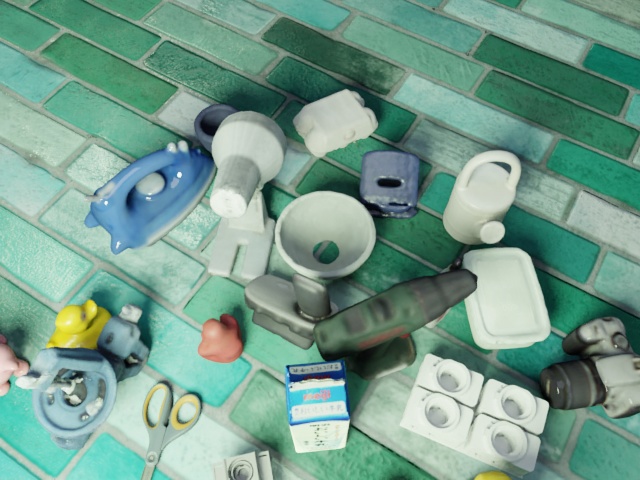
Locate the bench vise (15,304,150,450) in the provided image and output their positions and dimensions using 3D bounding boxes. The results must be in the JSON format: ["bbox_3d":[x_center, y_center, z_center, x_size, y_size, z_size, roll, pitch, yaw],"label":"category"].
[{"bbox_3d":[-0.332,0.168,0.788,0.121,0.220,0.207,6,60,3],"label":"bench vise"}]

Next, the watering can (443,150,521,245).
[{"bbox_3d":[0.274,-0.074,0.948,0.101,0.194,0.172,-17,62,-10],"label":"watering can"}]

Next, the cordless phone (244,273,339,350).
[{"bbox_3d":[-0.045,0.079,0.862,0.147,0.185,0.094,21,62,11],"label":"cordless phone"}]

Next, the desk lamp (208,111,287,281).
[{"bbox_3d":[-0.123,-0.070,0.930,0.118,0.213,0.203,7,60,4],"label":"desk lamp"}]

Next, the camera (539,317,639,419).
[{"bbox_3d":[0.400,0.192,0.851,0.137,0.101,0.143,-8,61,-5],"label":"camera"}]

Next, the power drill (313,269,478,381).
[{"bbox_3d":[0.102,0.126,0.823,0.230,0.208,0.075,-19,62,-11],"label":"power drill"}]

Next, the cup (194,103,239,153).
[{"bbox_3d":[-0.179,-0.179,1.061,0.091,0.095,0.117,-9,61,-5],"label":"cup"}]

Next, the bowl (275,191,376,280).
[{"bbox_3d":[0.009,0.003,0.970,0.167,0.075,0.167,0,60,0],"label":"bowl"}]

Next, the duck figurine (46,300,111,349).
[{"bbox_3d":[-0.379,0.134,0.885,0.077,0.086,0.105,41,68,20],"label":"duck figurine"}]

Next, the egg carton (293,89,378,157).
[{"bbox_3d":[0.031,-0.224,1.103,0.150,0.069,0.107,-26,64,-15],"label":"egg carton"}]

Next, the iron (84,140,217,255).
[{"bbox_3d":[-0.287,-0.100,0.988,0.118,0.141,0.259,39,67,20],"label":"iron"}]

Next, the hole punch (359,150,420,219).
[{"bbox_3d":[0.125,-0.098,1.019,0.108,0.091,0.101,3,60,1],"label":"hole punch"}]

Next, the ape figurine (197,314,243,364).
[{"bbox_3d":[-0.155,0.147,0.876,0.078,0.092,0.076,-35,66,-18],"label":"ape figurine"}]

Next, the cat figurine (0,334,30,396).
[{"bbox_3d":[-0.490,0.174,0.842,0.127,0.118,0.067,34,66,18],"label":"cat figurine"}]

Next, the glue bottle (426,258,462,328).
[{"bbox_3d":[0.193,0.073,0.875,0.037,0.173,0.078,35,66,18],"label":"glue bottle"}]
